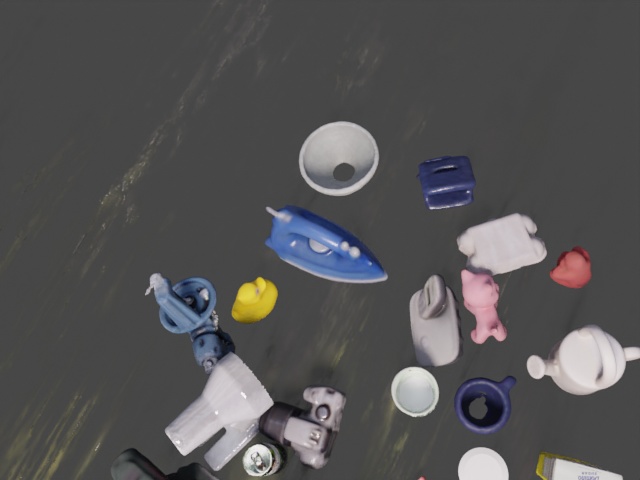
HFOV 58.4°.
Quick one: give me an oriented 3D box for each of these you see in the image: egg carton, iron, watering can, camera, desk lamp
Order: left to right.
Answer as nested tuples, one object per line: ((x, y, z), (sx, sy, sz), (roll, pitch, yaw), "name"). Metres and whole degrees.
((-0.170, 0.308, 1.010), (0.203, 0.214, 0.117), (-45, 68, -5), "desk lamp")
((-0.036, 0.325, 1.036), (0.136, 0.101, 0.143), (14, 75, 17), "camera")
((0.010, 0.004, 1.117), (0.257, 0.142, 0.119), (23, 77, 19), "iron")
((0.341, 0.011, 1.082), (0.150, 0.069, 0.107), (-19, 68, 5), "egg carton")
((0.431, 0.197, 0.931), (0.173, 0.194, 0.100), (-32, 67, 0), "watering can")

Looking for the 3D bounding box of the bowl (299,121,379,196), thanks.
((0.043, -0.159, 1.203), (0.167, 0.075, 0.167), (-4, 70, 11), "bowl")

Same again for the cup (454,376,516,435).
((0.287, 0.279, 0.987), (0.118, 0.095, 0.091), (-40, 68, -4), "cup")

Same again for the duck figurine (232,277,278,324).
((-0.139, 0.116, 1.139), (0.104, 0.086, 0.077), (-45, 68, -6), "duck figurine")

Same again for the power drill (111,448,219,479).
((-0.240, 0.442, 0.981), (0.229, 0.209, 0.076), (28, 79, 20), "power drill")

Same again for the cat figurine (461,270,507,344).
((0.295, 0.115, 1.030), (0.067, 0.118, 0.128), (-15, 69, 7), "cat figurine")

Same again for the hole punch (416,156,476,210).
((0.248, -0.123, 1.137), (0.108, 0.091, 0.101), (-9, 69, 9), "hole punch")

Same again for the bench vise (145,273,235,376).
((-0.234, 0.143, 1.078), (0.121, 0.220, 0.207), (-44, 68, -5), "bench vise")

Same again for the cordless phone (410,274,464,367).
((0.203, 0.141, 1.004), (0.094, 0.185, 0.147), (-10, 69, 9), "cordless phone")

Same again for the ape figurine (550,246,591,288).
((0.456, 0.046, 1.034), (0.078, 0.092, 0.076), (-25, 68, 3), "ape figurine")
